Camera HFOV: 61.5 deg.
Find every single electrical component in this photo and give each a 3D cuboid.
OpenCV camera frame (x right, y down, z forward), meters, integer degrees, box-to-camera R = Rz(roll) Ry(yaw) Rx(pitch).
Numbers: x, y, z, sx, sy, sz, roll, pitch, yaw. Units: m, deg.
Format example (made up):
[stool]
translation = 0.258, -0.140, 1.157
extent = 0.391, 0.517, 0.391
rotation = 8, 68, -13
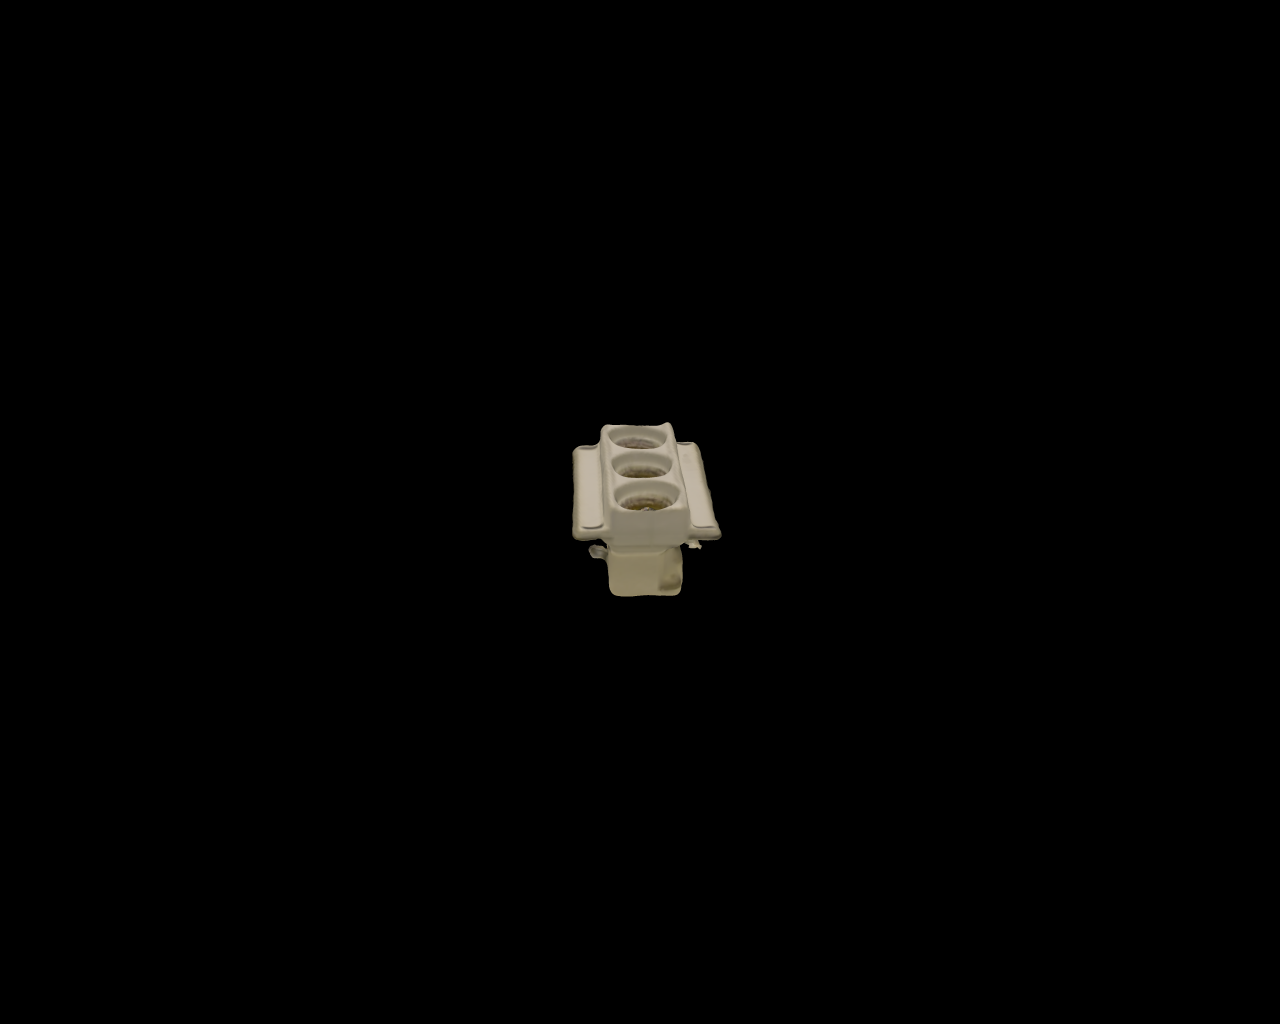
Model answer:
[electrical component]
translation = 0.001, -0.003, 0.650
extent = 0.079, 0.063, 0.121
rotation = -2, 27, -3
